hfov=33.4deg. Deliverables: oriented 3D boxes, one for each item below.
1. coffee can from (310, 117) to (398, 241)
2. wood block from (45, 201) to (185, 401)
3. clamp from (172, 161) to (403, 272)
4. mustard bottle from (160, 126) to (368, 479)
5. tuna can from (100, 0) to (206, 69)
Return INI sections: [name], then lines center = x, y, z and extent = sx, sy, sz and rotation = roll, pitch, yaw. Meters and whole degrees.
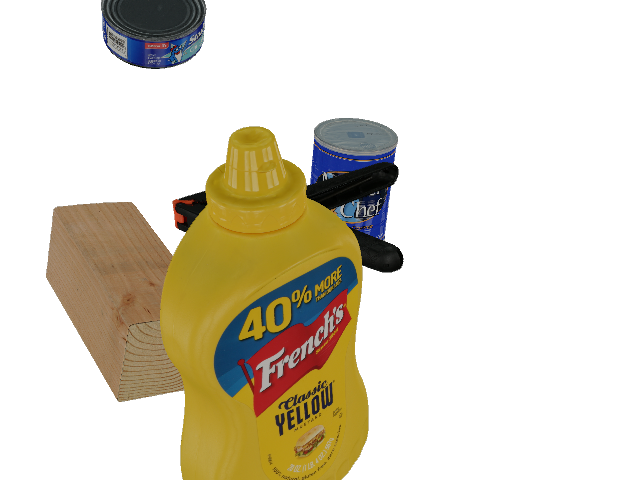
[coffee can]
center = 0.037, -0.068, 1.325
extent = 0.103, 0.140, 0.103
rotation = 4, 28, -2
[wood block]
center = -0.192, 0.053, 1.054
extent = 0.090, 0.091, 0.206
rotation = -6, 35, -33
[clamp]
center = -0.024, -0.028, 0.954
extent = 0.210, 0.036, 0.164
rotation = 3, 31, 9
[mustard bottle]
center = -0.023, 0.037, 0.472
extent = 0.096, 0.192, 0.058
rotation = -26, 41, -29
[tuna can]
center = -0.139, -0.181, 0.887
extent = 0.086, 0.086, 0.034
rotation = 0, -41, -9
